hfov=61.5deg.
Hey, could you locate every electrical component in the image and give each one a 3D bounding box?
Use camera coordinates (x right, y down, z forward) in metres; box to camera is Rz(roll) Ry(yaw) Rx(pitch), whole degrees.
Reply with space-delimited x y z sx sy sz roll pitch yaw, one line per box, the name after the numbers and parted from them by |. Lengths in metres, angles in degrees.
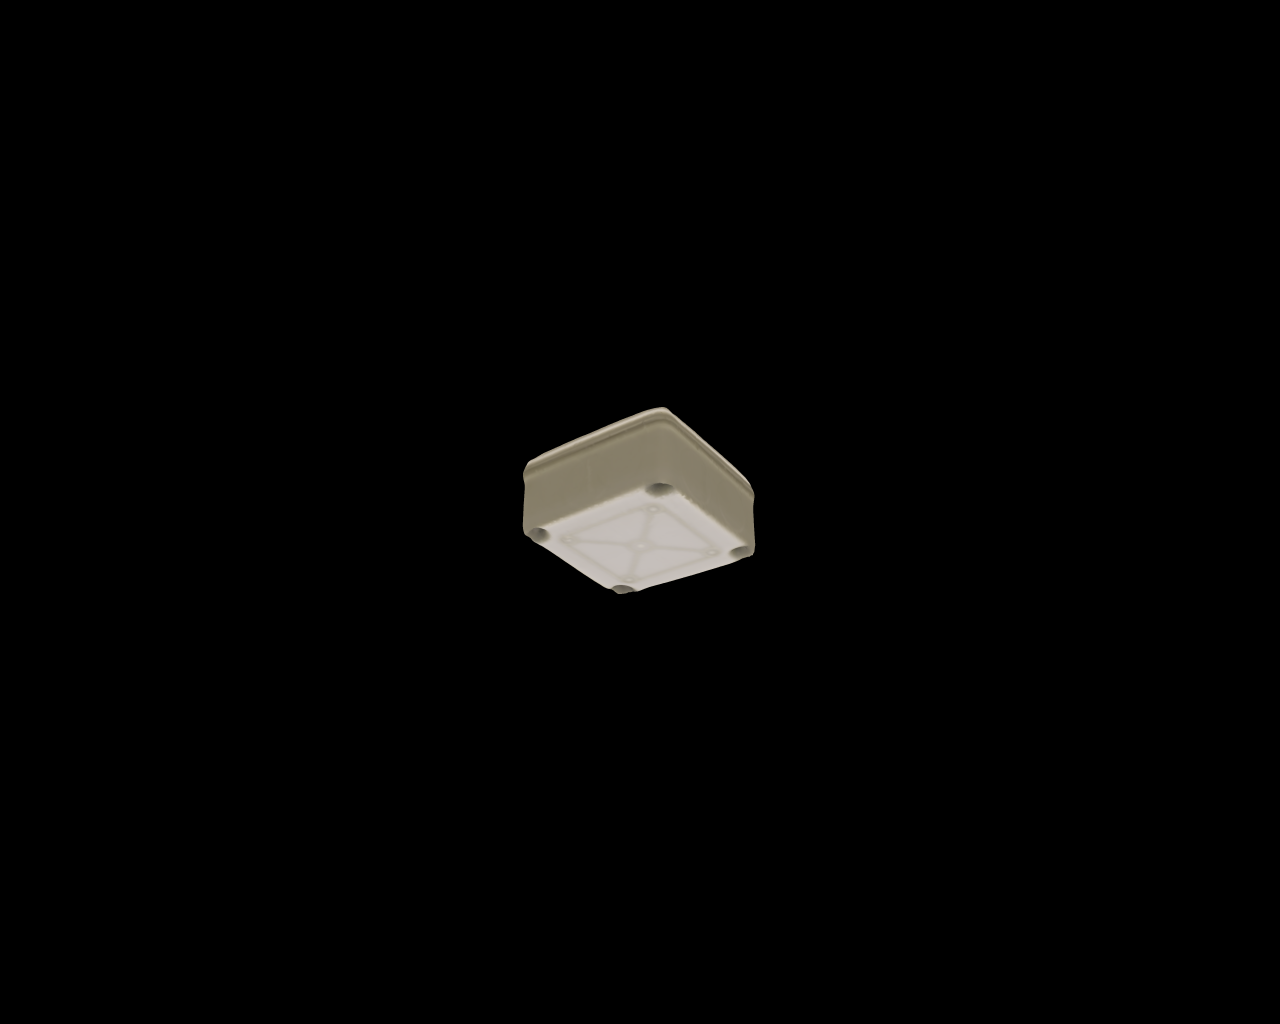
0.001 -0.003 0.650 0.108 0.056 0.108 -19 -36 29 | electrical component
